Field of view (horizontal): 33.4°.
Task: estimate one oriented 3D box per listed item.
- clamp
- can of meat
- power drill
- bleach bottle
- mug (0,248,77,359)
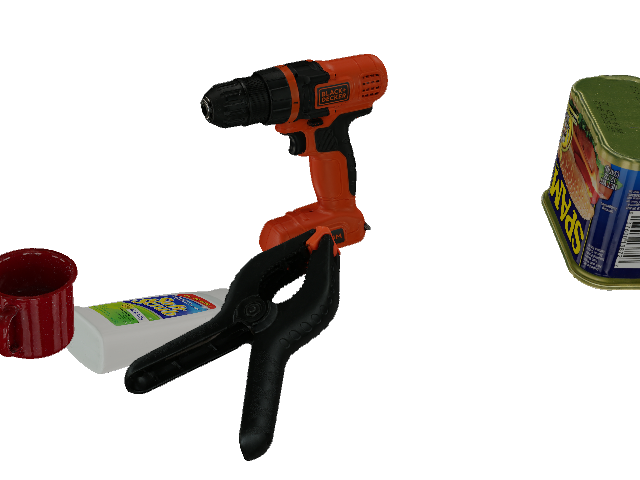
[{"bbox_3d":[-0.051,0.058,0.716,0.120,0.171,0.039,17,-34,24],"label":"clamp"},{"bbox_3d":[0.169,-0.036,0.609,0.057,0.084,0.102,0,37,-5],"label":"can of meat"},{"bbox_3d":[-0.022,-0.075,1.000,0.184,0.188,0.057,-14,32,-24],"label":"power drill"},{"bbox_3d":[-0.197,0.104,1.387,0.250,0.068,0.103,-13,28,-39],"label":"bleach bottle"},{"bbox_3d":[-0.295,0.072,1.076,0.093,0.081,0.117,9,32,6],"label":"mug"}]
